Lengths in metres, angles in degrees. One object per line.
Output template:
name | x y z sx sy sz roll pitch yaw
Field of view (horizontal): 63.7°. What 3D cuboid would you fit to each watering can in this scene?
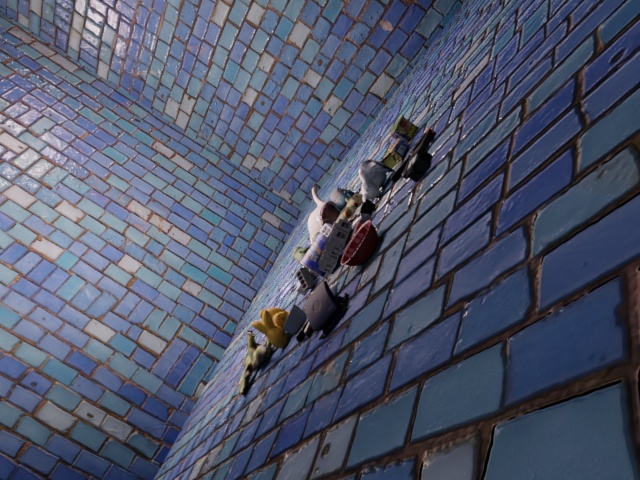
watering can | 0.007 -0.122 2.415 0.221 0.104 0.353 -35 51 56

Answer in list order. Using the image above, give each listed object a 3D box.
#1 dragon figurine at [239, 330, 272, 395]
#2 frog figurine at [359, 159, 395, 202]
dragon figurine | -0.258 0.488 2.010 0.410 0.122 0.243 -177 102 -84
frog figurine | 0.191 -0.217 1.936 0.137 0.123 0.159 18 -82 -63
